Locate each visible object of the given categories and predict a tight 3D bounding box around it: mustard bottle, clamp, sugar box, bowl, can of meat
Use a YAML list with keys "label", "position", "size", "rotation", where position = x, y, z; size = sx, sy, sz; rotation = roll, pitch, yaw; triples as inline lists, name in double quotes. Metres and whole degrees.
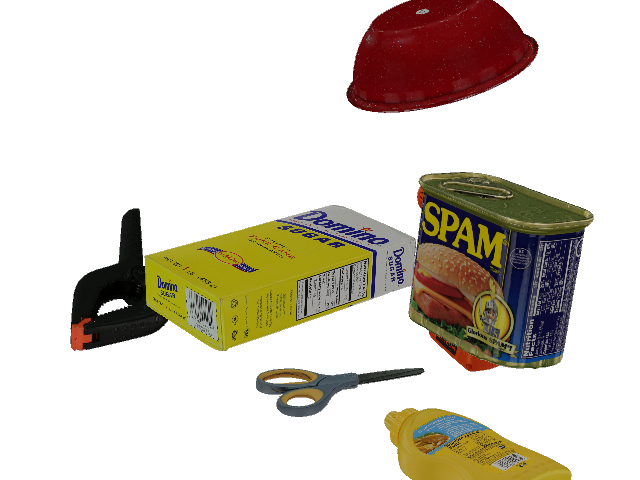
- label: "mustard bottle"
  position: [0.129, 0.201, 0.986]
  size: [0.096, 0.058, 0.192]
  rotation: [-16, 25, -35]
- label: "clamp"
  position: [-0.177, 0.038, 1.028]
  size: [0.165, 0.036, 0.209]
  rotation: [26, 36, 24]
- label: "sugar box"
  position: [-0.026, 0.021, 0.759]
  size: [0.175, 0.048, 0.093]
  rotation: [-20, 31, -36]
- label: "bowl"
  position: [0.092, -0.162, 0.871]
  size: [0.162, 0.055, 0.162]
  rotation: [-15, 25, 7]
- label: "can of meat"
  position: [0.095, 0.015, 0.593]
  size: [0.057, 0.084, 0.102]
  rotation: [-6, 20, -32]

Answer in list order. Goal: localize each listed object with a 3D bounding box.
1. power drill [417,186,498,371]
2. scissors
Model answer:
- label: "power drill"
  position: [0.162, 0.039, 1.121]
  size: [0.057, 0.188, 0.185]
  rotation: [-11, 25, -17]
- label: "scissors"
  position: [0.028, 0.169, 1.205]
  size: [0.201, 0.016, 0.096]
  rotation: [1, 24, -8]
